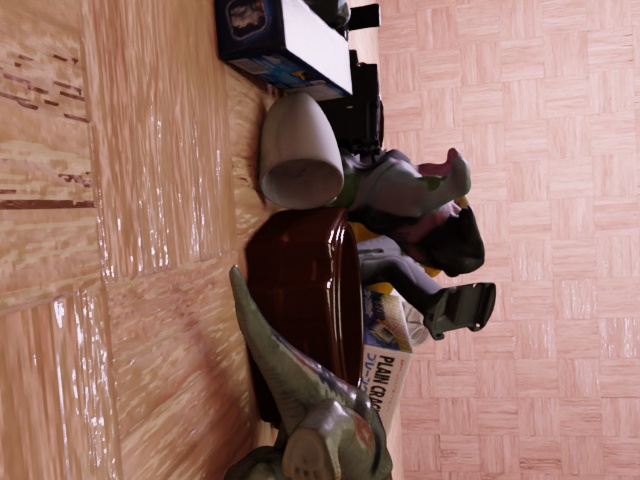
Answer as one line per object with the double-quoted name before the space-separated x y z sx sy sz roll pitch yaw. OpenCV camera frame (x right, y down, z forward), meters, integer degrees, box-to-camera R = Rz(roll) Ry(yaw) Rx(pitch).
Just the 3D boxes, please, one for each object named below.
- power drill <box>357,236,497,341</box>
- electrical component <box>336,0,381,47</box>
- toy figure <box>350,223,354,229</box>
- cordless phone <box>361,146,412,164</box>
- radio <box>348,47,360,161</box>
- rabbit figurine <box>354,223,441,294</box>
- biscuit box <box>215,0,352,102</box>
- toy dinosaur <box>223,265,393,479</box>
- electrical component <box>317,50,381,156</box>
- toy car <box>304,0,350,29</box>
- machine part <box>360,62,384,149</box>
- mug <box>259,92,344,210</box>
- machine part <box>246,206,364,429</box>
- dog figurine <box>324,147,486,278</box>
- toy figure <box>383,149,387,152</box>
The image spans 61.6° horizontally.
"power drill" 0.145 0.047 0.756 0.208 0.232 0.085 44 -49 47
"electrical component" 0.018 -0.290 0.706 0.048 0.119 0.074 -23 112 -79
"toy figure" 0.079 -0.022 1.043 0.180 0.082 0.089 26 77 -75
"cordless phone" 0.117 -0.093 0.918 0.184 0.147 0.088 14 68 -35
"radio" 0.017 -0.167 0.791 0.131 0.073 0.229 41 45 -74
"rabbit figurine" 0.121 0.028 0.907 0.173 0.122 0.162 -45 125 -35
"biscuit box" -0.025 -0.182 0.517 0.202 0.059 0.062 -9 95 -71
"toy dinosaur" 0.008 0.201 0.422 0.192 0.131 0.404 -31 120 -72
"electrical component" 0.021 -0.176 0.693 0.058 0.115 0.134 57 31 -78
"toy car" -0.022 -0.288 0.548 0.161 0.109 0.103 83 -10 -69
"machine part" 0.077 -0.257 1.063 0.179 0.056 0.179 168 -91 -83
"mug" -0.014 -0.092 0.553 0.109 0.081 0.107 33 43 -47
"machine part" -0.006 0.075 0.555 0.201 0.087 0.200 -65 150 -71
"dog figurine" 0.079 -0.031 0.664 0.108 0.219 0.191 -68 144 -64
"toy figure" 0.089 -0.136 1.064 0.064 0.058 0.154 71 -20 5
